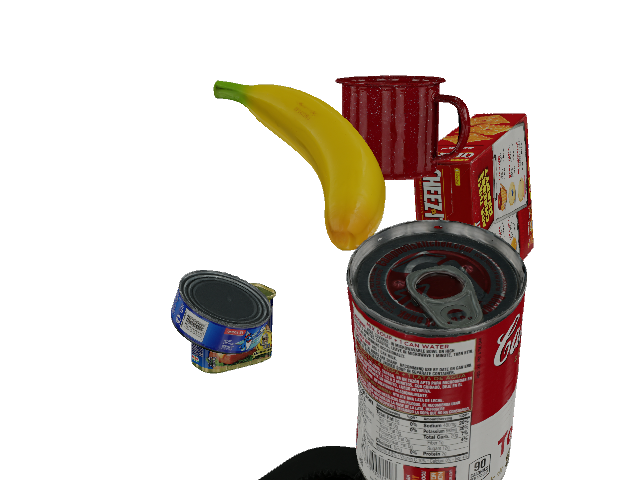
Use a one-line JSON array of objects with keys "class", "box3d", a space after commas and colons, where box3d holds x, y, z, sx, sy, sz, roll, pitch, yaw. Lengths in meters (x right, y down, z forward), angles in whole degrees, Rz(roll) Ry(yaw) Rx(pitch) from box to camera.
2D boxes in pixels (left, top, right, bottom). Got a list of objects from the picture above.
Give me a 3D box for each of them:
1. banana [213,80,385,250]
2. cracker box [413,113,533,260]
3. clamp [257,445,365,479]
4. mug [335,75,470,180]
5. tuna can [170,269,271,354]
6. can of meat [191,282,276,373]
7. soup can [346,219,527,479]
[{"class": "banana", "box3d": [-0.001, -0.051, 0.663, 0.069, 0.037, 0.198, -15, 37, -21]}, {"class": "cracker box", "box3d": [0.168, -0.035, 1.152, 0.072, 0.164, 0.213, 3, 20, 26]}, {"class": "clamp", "box3d": [0.041, 0.149, 0.648, 0.210, 0.036, 0.164, -7, 30, 2]}, {"class": "mug", "box3d": [0.070, -0.096, 0.903, 0.117, 0.081, 0.093, 5, 13, 24]}, {"class": "tuna can", "box3d": [-0.089, 0.064, 0.948, 0.086, 0.034, 0.086, 18, 26, -9]}, {"class": "can of meat", "box3d": [-0.103, 0.102, 1.250, 0.101, 0.084, 0.058, -9, 18, -36]}, {"class": "soup can", "box3d": [0.046, 0.052, 0.432, 0.068, 0.102, 0.068, -2, 36, 1]}]
